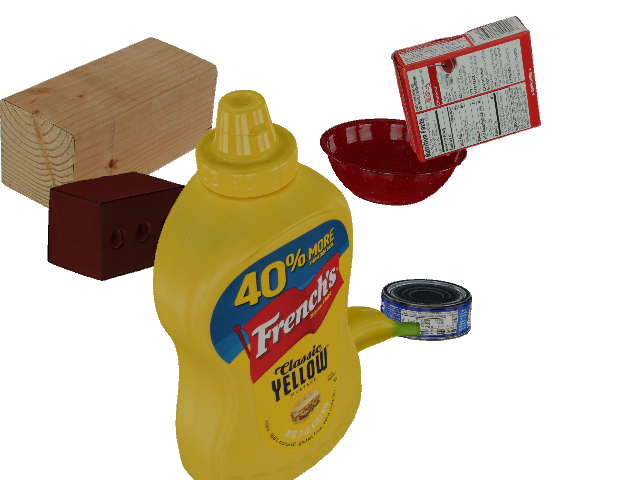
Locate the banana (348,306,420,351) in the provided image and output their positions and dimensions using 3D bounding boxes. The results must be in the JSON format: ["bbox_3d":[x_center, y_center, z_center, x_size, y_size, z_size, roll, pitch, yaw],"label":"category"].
[{"bbox_3d":[0.011,0.091,0.798,0.070,0.037,0.197,7,24,24],"label":"banana"}]

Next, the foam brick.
[{"bbox_3d":[-0.134,-0.011,0.707,0.051,0.053,0.078,18,22,34],"label":"foam brick"}]

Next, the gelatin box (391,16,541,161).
[{"bbox_3d":[0.098,-0.101,0.712,0.089,0.073,0.030,-17,35,0],"label":"gelatin box"}]

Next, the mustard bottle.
[{"bbox_3d":[-0.026,0.022,0.470,0.096,0.192,0.058,-29,44,-31],"label":"mustard bottle"}]

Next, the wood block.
[{"bbox_3d":[-0.198,-0.114,1.024,0.090,0.091,0.205,26,37,21],"label":"wood block"}]

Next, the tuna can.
[{"bbox_3d":[0.098,0.063,0.995,0.086,0.034,0.086,1,15,-1],"label":"tuna can"}]

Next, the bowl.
[{"bbox_3d":[0.078,-0.082,1.181,0.162,0.055,0.162,3,27,-2],"label":"bowl"}]
